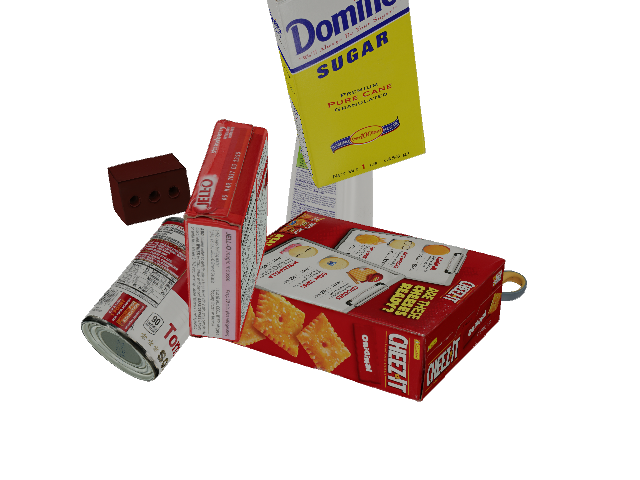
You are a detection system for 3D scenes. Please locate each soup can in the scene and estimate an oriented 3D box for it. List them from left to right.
[{"bbox_3d":[-0.116,0.042,0.772,0.068,0.102,0.068,27,-29,17],"label":"soup can"}]

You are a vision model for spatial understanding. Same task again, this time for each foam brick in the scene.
[{"bbox_3d":[-0.188,-0.057,1.174,0.078,0.053,0.051,-15,30,-18],"label":"foam brick"}]

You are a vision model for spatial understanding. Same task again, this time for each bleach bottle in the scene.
[{"bbox_3d":[0.016,-0.067,1.124,0.103,0.251,0.067,15,16,35],"label":"bleach bottle"}]

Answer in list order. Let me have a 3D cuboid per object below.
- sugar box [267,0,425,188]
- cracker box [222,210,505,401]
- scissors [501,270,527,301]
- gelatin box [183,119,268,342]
[{"bbox_3d":[0.021,-0.125,0.770,0.093,0.048,0.176,-19,-42,-5],"label":"sugar box"},{"bbox_3d":[0.031,0.052,0.940,0.214,0.072,0.163,15,29,29],"label":"cracker box"},{"bbox_3d":[0.166,0.054,1.287,0.201,0.016,0.096,-8,39,-36],"label":"scissors"},{"bbox_3d":[-0.047,-0.004,0.543,0.030,0.073,0.089,8,-44,4],"label":"gelatin box"}]
